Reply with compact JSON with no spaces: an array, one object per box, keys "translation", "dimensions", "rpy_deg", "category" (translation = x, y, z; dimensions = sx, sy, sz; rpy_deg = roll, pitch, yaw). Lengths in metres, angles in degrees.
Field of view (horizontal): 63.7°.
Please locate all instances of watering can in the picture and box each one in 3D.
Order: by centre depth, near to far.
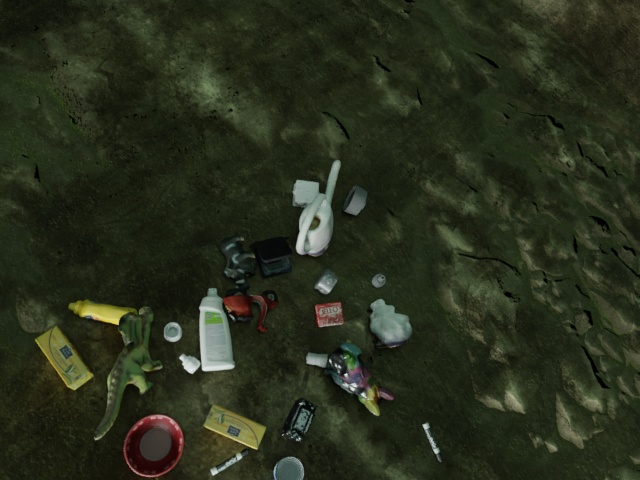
[{"translation":[0.005,-0.089,1.764],"dimensions":[0.104,0.219,0.354],"rpy_deg":[19,64,14],"category":"watering can"}]

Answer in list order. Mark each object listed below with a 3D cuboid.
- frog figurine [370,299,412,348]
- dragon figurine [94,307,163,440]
[{"translation":[0.232,0.274,1.723],"dimensions":[0.137,0.122,0.160],"rpy_deg":[-12,83,2],"category":"frog figurine"},{"translation":[-0.537,0.319,1.424],"dimensions":[0.122,0.416,0.239],"rpy_deg":[-2,109,1],"category":"dragon figurine"}]
